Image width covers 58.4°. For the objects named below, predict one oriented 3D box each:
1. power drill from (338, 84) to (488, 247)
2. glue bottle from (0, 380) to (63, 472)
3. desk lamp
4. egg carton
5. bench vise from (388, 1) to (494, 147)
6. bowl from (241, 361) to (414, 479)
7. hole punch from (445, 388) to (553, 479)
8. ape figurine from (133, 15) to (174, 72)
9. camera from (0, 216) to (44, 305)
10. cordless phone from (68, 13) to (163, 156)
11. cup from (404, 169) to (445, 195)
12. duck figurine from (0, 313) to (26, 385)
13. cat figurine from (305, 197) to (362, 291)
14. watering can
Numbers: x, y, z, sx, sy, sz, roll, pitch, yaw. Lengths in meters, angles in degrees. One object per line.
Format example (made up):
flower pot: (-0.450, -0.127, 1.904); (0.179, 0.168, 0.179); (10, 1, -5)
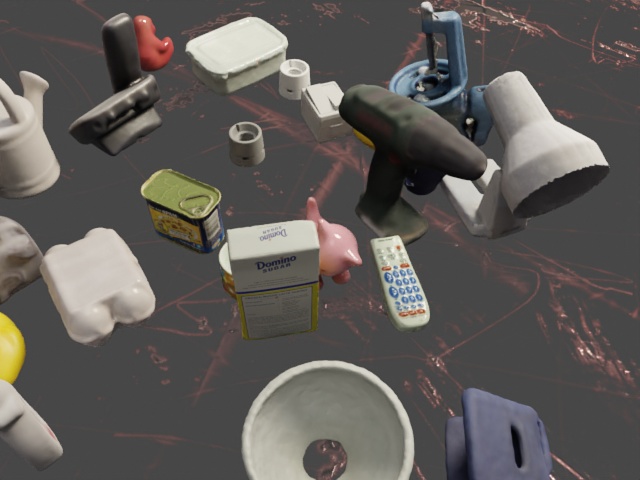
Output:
power drill: (0.108, -0.091, 0.742); (0.076, 0.208, 0.229); (-30, 58, -23)
glue bottle: (-0.301, 0.161, 0.544); (0.078, 0.173, 0.037); (34, 58, 23)
desk lamp: (0.252, -0.094, 0.748); (0.118, 0.214, 0.203); (-15, 53, -14)
egg carton: (-0.269, 0.055, 0.697); (0.107, 0.069, 0.150); (-28, 57, -22)
bench vise: (0.201, -0.254, 0.870); (0.207, 0.220, 0.121); (-4, 51, -5)
bowl: (0.008, 0.212, 0.579); (0.167, 0.075, 0.167); (1, 51, -1)
hole punch: (0.184, 0.211, 0.577); (0.101, 0.091, 0.108); (4, 51, 1)
ape figurine: (-0.304, -0.351, 1.009); (0.077, 0.092, 0.076); (14, 52, 9)
camera: (-0.440, 0.014, 0.703); (0.136, 0.101, 0.143); (38, 59, 25)
cordless phone: (-0.317, -0.234, 0.854); (0.094, 0.185, 0.148); (27, 55, 18)
cup: (0.138, -0.113, 0.834); (0.117, 0.095, 0.091); (4, 51, 1)
duck figurine: (-0.380, 0.112, 0.636); (0.077, 0.086, 0.104); (-15, 53, -14)
cat figurine: (0.007, 0.003, 0.720); (0.067, 0.118, 0.127); (-13, 53, -13)
watering can: (-0.437, -0.162, 0.784); (0.101, 0.194, 0.172); (-2, 51, -4)
